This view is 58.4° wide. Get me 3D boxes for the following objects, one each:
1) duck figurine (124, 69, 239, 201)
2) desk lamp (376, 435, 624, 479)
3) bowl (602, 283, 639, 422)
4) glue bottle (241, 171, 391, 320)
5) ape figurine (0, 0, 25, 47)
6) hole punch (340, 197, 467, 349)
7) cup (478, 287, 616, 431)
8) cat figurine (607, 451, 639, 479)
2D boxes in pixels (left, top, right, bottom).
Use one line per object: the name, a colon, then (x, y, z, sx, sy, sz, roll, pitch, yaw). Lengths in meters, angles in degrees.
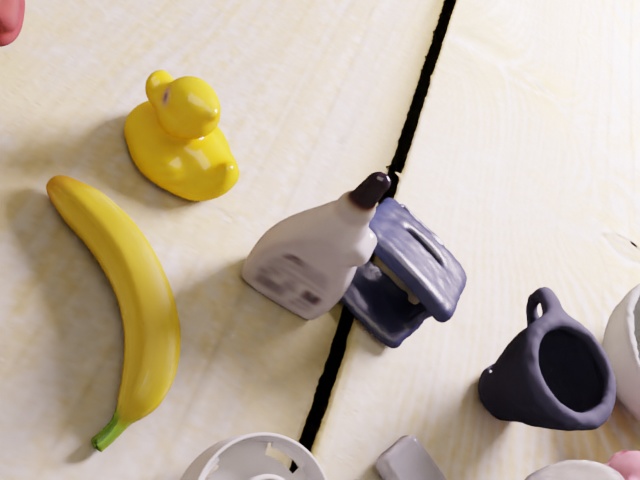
duck figurine: (-0.102, -0.087, 0.451, 0.104, 0.086, 0.078, 44, 54, 1)
desk lamp: (0.125, 0.213, 0.329, 0.118, 0.213, 0.203, -29, 80, -35)
bowl: (0.340, 0.127, 0.570, 0.168, 0.074, 0.167, 12, 60, -21)
glue bottle: (0.004, 0.001, 0.404, 0.078, 0.173, 0.037, 34, 54, -7)
ape figurine: (-0.256, -0.191, 0.425, 0.078, 0.092, 0.076, 45, 54, 1)
hole punch: (0.070, 0.017, 0.481, 0.108, 0.091, 0.101, 46, 54, 1)
cup: (0.177, 0.107, 0.485, 0.092, 0.094, 0.117, 7, 62, -24)
cat figurine: (0.266, 0.214, 0.459, 0.128, 0.117, 0.067, 32, 55, -8)
